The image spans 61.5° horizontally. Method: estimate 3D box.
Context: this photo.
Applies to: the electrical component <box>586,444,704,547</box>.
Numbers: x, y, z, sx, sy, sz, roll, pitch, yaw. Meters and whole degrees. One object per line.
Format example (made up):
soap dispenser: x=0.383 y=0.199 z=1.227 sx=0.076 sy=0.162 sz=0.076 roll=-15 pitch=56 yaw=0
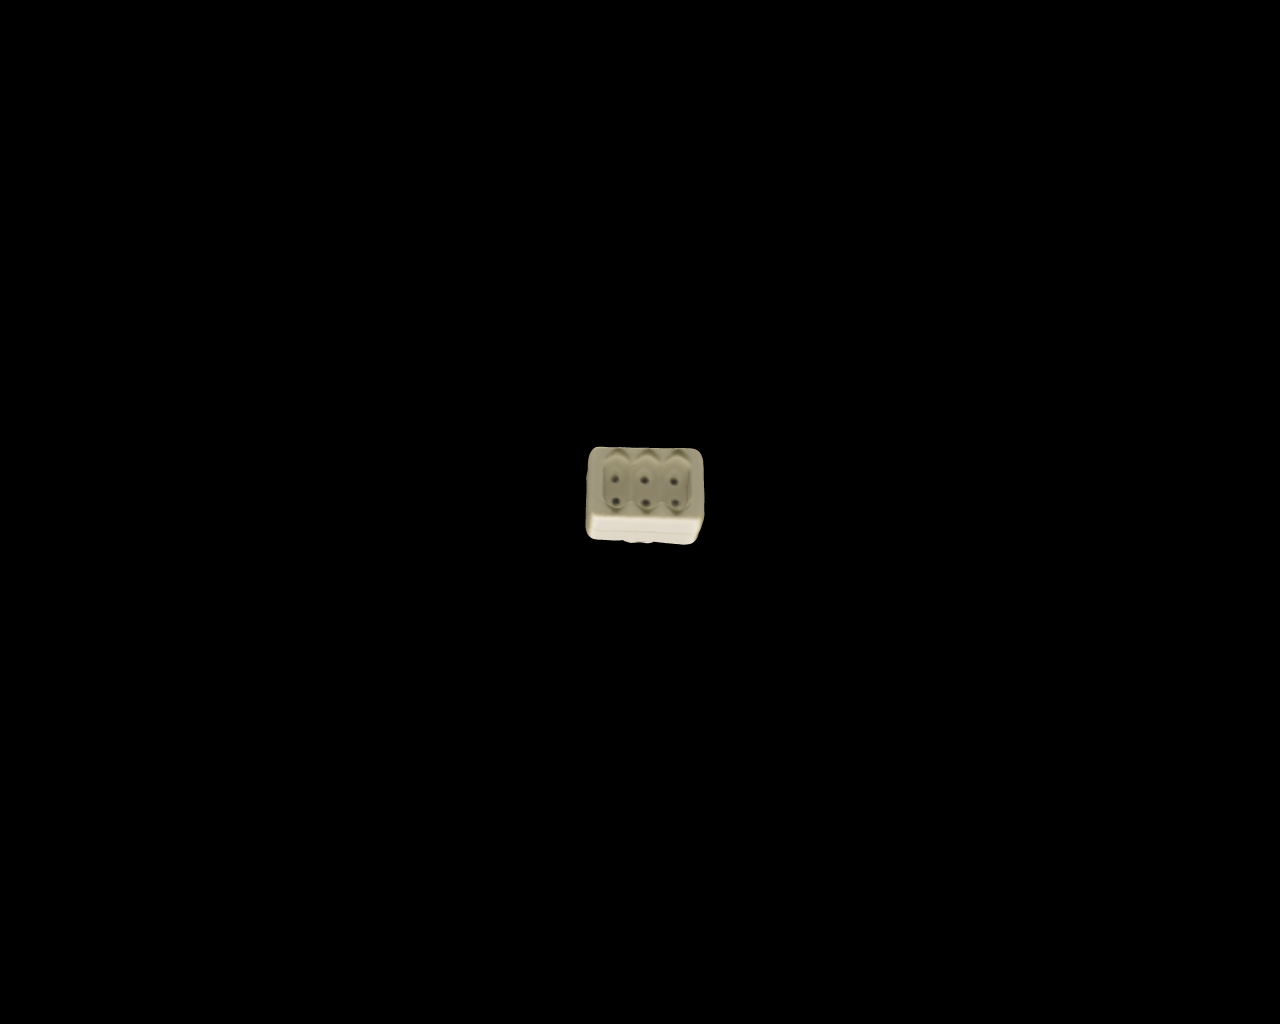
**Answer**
electrical component: x=0.001 y=-0.003 z=0.650 sx=0.066 sy=0.047 sz=0.076 roll=2 pitch=-23 yaw=-5
